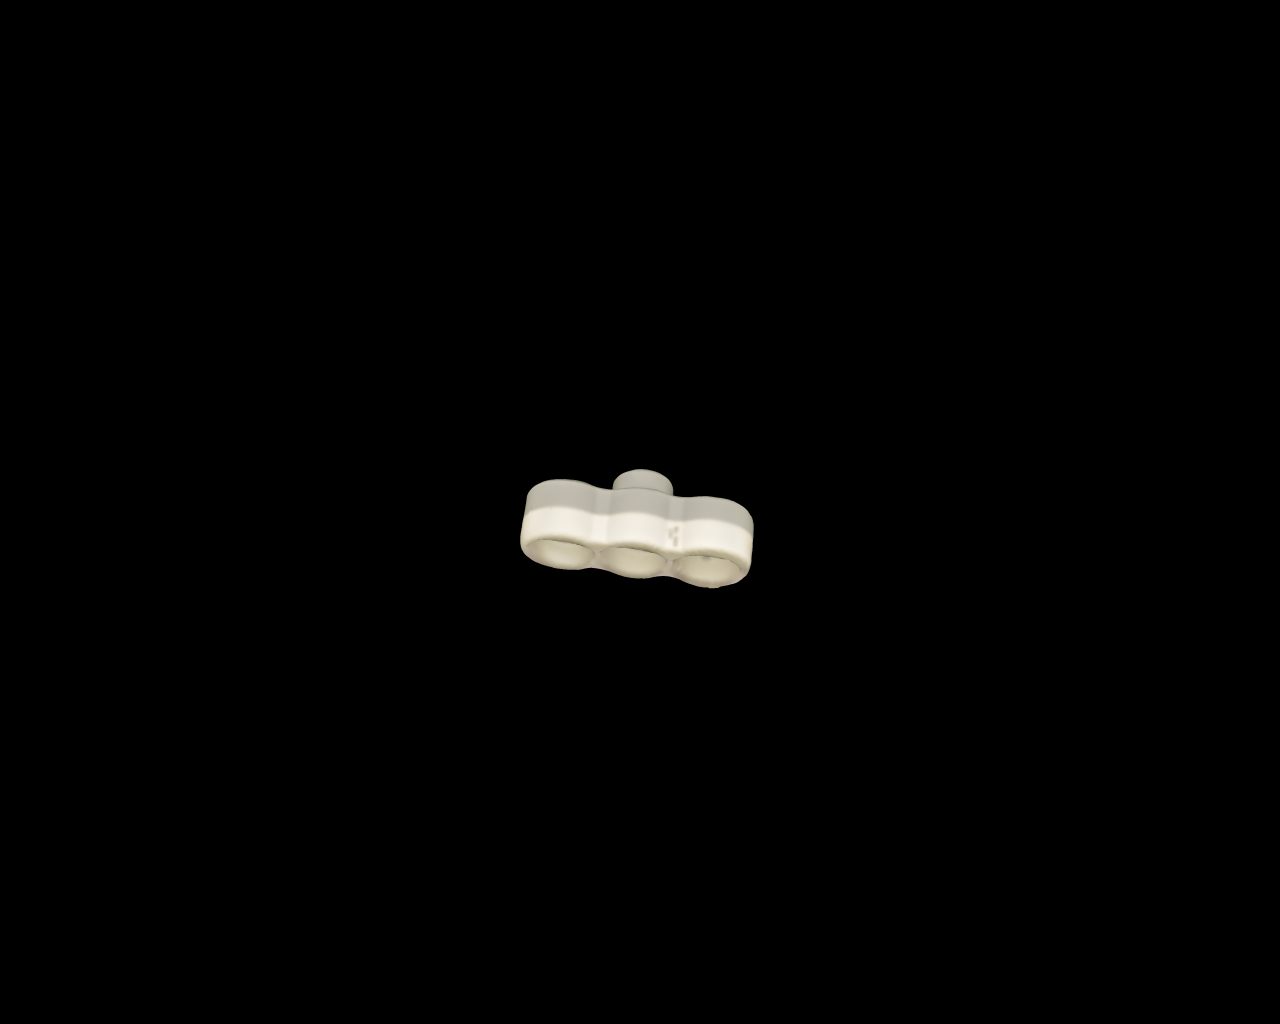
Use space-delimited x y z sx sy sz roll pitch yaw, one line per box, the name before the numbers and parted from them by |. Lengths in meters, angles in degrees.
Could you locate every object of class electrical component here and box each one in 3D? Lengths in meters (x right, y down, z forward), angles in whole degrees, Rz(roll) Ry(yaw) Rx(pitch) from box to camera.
electrical component | 0.001 -0.003 0.650 0.138 0.074 0.052 6 -27 3
